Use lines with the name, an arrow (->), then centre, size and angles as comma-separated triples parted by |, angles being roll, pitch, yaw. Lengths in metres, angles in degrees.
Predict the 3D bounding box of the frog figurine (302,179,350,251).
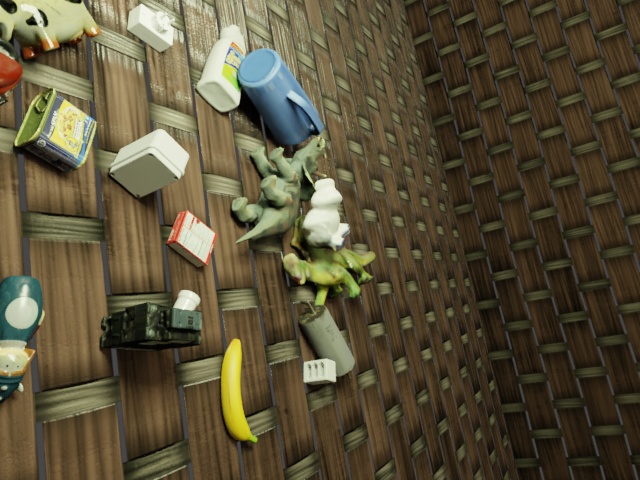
frog figurine -> 0.004, -0.063, 1.250 | 0.122, 0.157, 0.140 | -7, 27, 38

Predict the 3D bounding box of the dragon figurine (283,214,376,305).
dragon figurine -> 0.022, 0.033, 1.359 | 0.121, 0.241, 0.417 | -26, 9, 30
